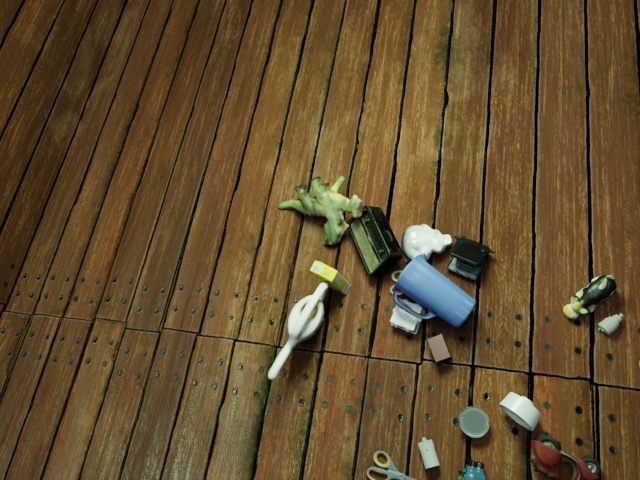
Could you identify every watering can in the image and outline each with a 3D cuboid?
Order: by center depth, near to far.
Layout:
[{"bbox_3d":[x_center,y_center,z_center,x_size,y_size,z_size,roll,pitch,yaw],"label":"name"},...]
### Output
[{"bbox_3d":[-0.068,0.297,1.704,0.104,0.222,0.351,29,79,9],"label":"watering can"}]

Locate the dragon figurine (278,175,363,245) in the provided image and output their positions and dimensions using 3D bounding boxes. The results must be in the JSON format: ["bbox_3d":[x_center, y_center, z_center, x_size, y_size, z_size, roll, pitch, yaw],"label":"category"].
[{"bbox_3d":[0.006,-0.096,1.901,0.405,0.122,0.245,-25,74,42],"label":"dragon figurine"}]

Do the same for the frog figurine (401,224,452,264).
[{"bbox_3d":[0.361,0.011,1.742,0.159,0.120,0.141,-6,46,29],"label":"frog figurine"}]
